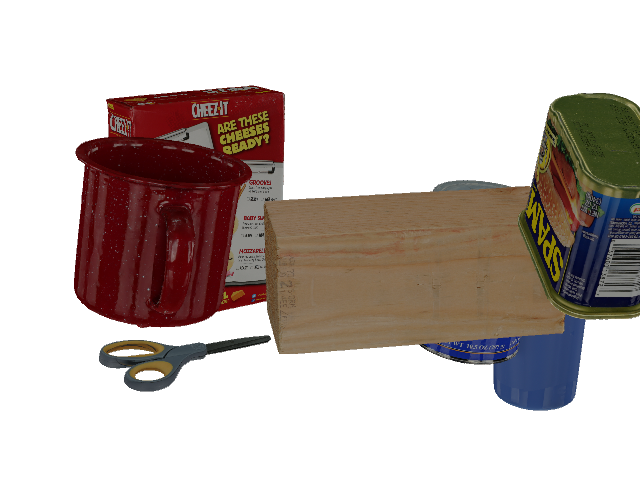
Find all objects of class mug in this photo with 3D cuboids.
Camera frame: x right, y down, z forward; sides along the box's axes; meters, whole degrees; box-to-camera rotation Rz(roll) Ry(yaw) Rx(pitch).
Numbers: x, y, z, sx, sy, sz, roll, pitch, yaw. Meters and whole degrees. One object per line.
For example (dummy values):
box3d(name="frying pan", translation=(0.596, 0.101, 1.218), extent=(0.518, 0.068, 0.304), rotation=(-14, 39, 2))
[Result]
box3d(name="mug", translation=(-0.084, -0.001, 0.563), extent=(0.093, 0.081, 0.117), rotation=(3, 19, -22))

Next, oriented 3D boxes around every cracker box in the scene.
box3d(name="cracker box", translation=(-0.120, -0.037, 1.043), extent=(0.163, 0.214, 0.072), rotation=(-11, 20, -33))

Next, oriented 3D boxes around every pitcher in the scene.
box3d(name="pitcher", translation=(0.274, 0.094, 1.383), extent=(0.149, 0.243, 0.144), rotation=(5, 19, 16))

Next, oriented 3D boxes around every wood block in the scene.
box3d(name="wood block", translation=(0.066, 0.020, 0.778), extent=(0.206, 0.090, 0.091), rotation=(-3, 19, -8))

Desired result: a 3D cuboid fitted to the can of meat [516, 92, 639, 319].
box3d(name="can of meat", translation=(0.151, -0.021, 0.584), extent=(0.057, 0.084, 0.102), rotation=(0, 38, -7))

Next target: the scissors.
box3d(name="scissors", translation=(-0.137, 0.131, 1.159), extent=(0.201, 0.016, 0.096), rotation=(1, 26, -21))

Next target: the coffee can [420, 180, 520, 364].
box3d(name="coffee can", translation=(0.143, 0.027, 0.975), extent=(0.103, 0.140, 0.103), rotation=(6, 22, -3))
